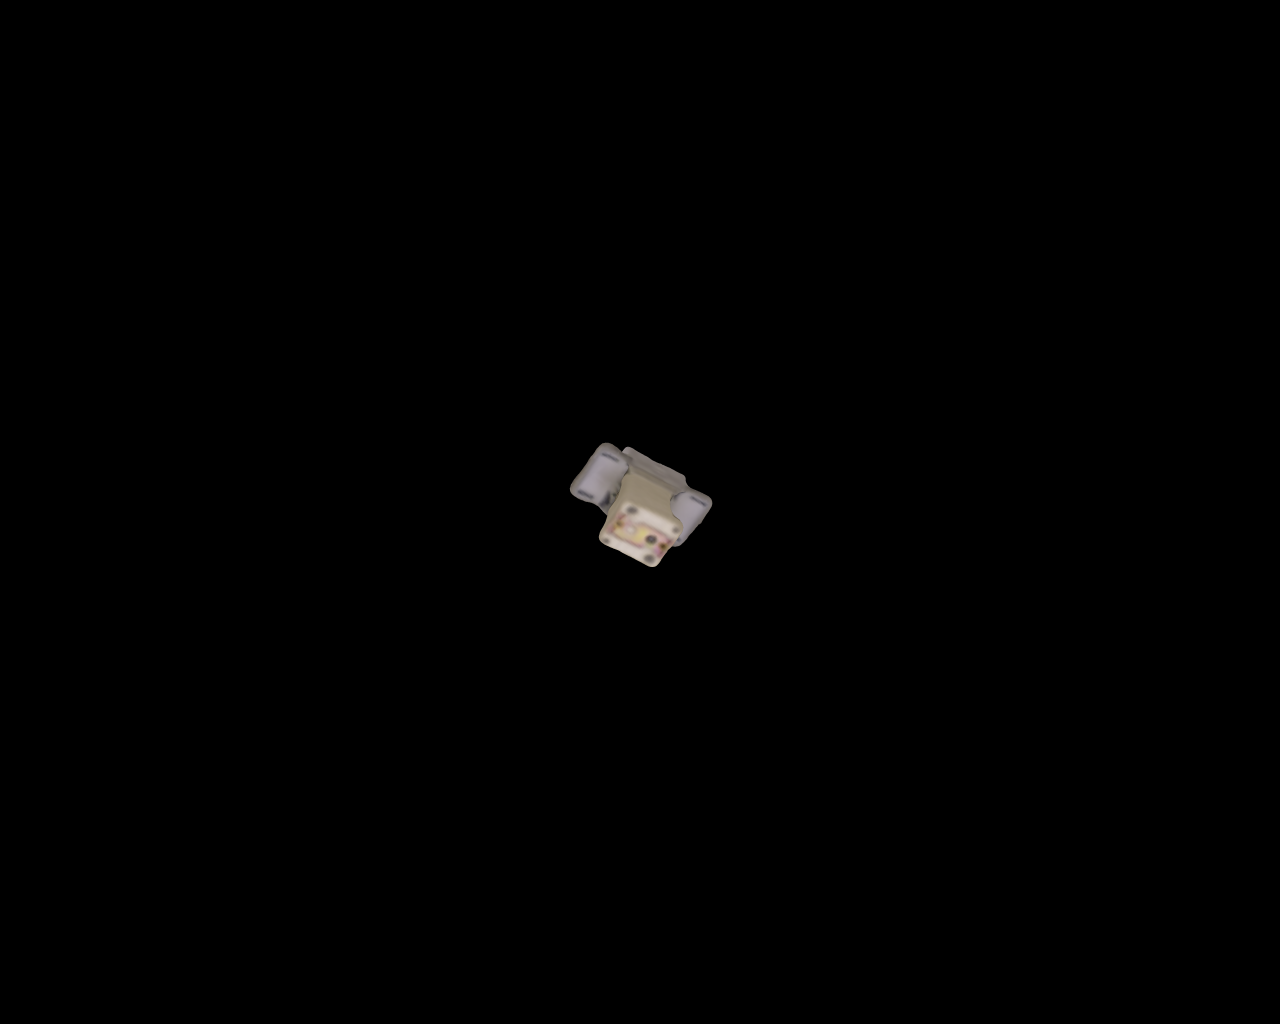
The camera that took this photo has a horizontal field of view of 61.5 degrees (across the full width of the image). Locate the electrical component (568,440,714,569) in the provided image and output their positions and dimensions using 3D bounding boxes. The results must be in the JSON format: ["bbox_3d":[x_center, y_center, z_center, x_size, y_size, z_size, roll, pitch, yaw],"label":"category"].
[{"bbox_3d":[0.001,-0.003,0.650,0.081,0.042,0.064,26,30,-17],"label":"electrical component"}]
